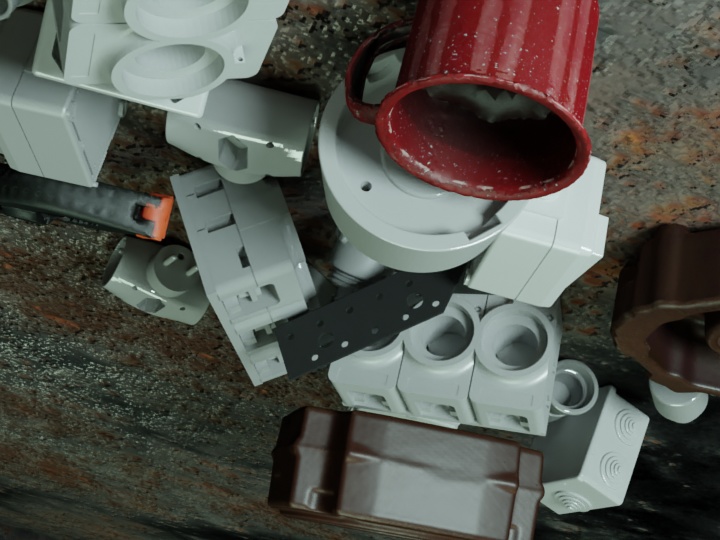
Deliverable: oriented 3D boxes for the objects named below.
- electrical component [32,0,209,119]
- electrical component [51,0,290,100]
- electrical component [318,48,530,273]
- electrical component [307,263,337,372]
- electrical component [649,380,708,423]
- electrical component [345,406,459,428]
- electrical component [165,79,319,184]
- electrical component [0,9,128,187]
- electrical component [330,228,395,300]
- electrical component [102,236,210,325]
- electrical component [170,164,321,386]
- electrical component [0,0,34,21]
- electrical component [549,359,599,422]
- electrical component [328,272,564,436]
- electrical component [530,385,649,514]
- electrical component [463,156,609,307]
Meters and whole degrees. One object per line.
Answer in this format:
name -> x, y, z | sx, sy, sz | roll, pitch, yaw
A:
electrical component -> -0.117, -0.115, 0.548 | 0.083, 0.047, 0.075 | 13, -167, -14
electrical component -> -0.073, -0.133, 0.436 | 0.089, 0.061, 0.150 | -6, 162, -21
electrical component -> 0.032, -0.051, 0.544 | 0.108, 0.108, 0.060 | 14, 161, 0
electrical component -> -0.044, 0.040, 0.829 | 0.050, 0.055, 0.089 | -3, 150, 32
electrical component -> 0.241, 0.095, 0.810 | 0.040, 0.040, 0.078 | 3, 152, 23
electrical component -> 0.039, 0.118, 0.955 | 0.100, 0.048, 0.099 | 18, 155, -8
electrical component -> -0.067, -0.075, 0.614 | 0.077, 0.043, 0.079 | 14, 155, 0
electrical component -> -0.175, -0.093, 0.612 | 0.061, 0.061, 0.096 | 13, 155, 4
electrical component -> 0.000, 0.000, 0.705 | 0.048, 0.062, 0.048 | 19, -169, -4
electrical component -> -0.147, 0.004, 0.822 | 0.077, 0.043, 0.079 | 26, 153, -23
electrical component -> -0.067, 0.002, 0.708 | 0.062, 0.089, 0.150 | -20, 153, -4
electrical component -> -0.161, -0.144, 0.479 | 0.044, 0.077, 0.079 | 15, 156, -2
electrical component -> 0.159, 0.100, 0.865 | 0.044, 0.044, 0.065 | 17, 160, -5
electrical component -> 0.062, 0.055, 0.763 | 0.150, 0.089, 0.061 | 7, 154, 16
electrical component -> 0.185, 0.151, 0.891 | 0.048, 0.099, 0.100 | 35, 150, -14
electrical component -> 0.102, -0.027, 0.603 | 0.061, 0.061, 0.096 | 15, 155, -1
